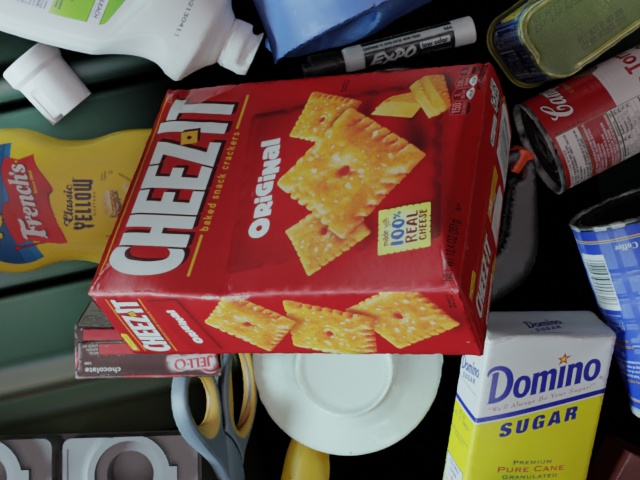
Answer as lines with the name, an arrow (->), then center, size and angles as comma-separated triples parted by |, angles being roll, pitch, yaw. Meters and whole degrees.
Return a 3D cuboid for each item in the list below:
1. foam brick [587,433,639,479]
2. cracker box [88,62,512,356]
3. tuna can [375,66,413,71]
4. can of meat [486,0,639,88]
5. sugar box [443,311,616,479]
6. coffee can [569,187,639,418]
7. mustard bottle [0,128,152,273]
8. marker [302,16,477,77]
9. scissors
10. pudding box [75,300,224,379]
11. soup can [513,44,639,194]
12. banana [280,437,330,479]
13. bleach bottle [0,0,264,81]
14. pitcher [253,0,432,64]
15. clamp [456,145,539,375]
foam brick -> 0.218, 0.187, 0.763 | 0.053, 0.051, 0.078 | 26, 95, -5
cracker box -> -0.006, -0.019, 0.614 | 0.214, 0.164, 0.072 | -1, 142, 21
tuna can -> 0.053, -0.076, 0.731 | 0.086, 0.034, 0.086 | 0, 97, -3
can of meat -> 0.168, -0.147, 0.704 | 0.102, 0.084, 0.057 | -36, 97, 1
sugar box -> 0.138, 0.136, 0.732 | 0.093, 0.048, 0.176 | 0, 113, -14
coffee can -> 0.239, 0.038, 0.721 | 0.103, 0.103, 0.140 | -20, 97, -1
mustard bottle -> -0.189, -0.027, 0.712 | 0.191, 0.058, 0.096 | 0, 99, -3
marker -> 0.047, -0.130, 0.729 | 0.121, 0.020, 0.020 | -15, 97, -4
scissors -> -0.069, 0.163, 0.715 | 0.016, 0.096, 0.202 | -5, 77, 30
pudding box -> -0.107, 0.057, 0.699 | 0.090, 0.113, 0.039 | 0, 103, -3
soup can -> 0.191, -0.083, 0.721 | 0.102, 0.068, 0.068 | -27, 98, 0
banana -> -0.044, 0.220, 0.760 | 0.069, 0.037, 0.198 | 39, 93, -7
bleach bottle -> -0.157, -0.156, 0.641 | 0.250, 0.068, 0.102 | 23, 97, -8
pitcher -> -0.006, -0.245, 0.658 | 0.149, 0.145, 0.243 | -24, 95, -1
clamp -> 0.096, 0.033, 0.743 | 0.164, 0.036, 0.210 | 35, 99, -8
